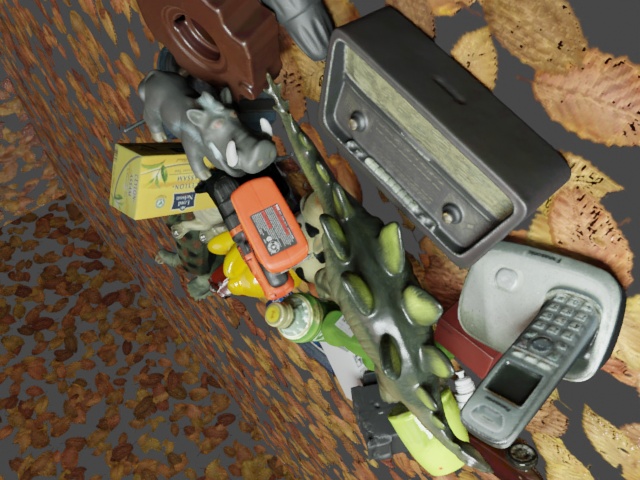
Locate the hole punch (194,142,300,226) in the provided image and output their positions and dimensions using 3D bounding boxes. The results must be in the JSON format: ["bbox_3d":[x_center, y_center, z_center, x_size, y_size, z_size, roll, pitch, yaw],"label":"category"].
[{"bbox_3d":[-0.102,-0.069,0.823,0.116,0.142,0.092,59,-176,23],"label":"hole punch"}]

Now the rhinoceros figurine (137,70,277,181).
[{"bbox_3d":[-0.128,-0.133,0.621,0.190,0.073,0.112,36,145,22],"label":"rhinoceros figurine"}]

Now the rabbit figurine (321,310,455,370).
[{"bbox_3d":[0.114,0.142,0.758,0.159,0.121,0.170,19,156,42],"label":"rabbit figurine"}]

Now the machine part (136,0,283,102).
[{"bbox_3d":[-0.121,-0.228,0.578,0.179,0.056,0.179,34,163,12],"label":"machine part"}]

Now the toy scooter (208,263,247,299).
[{"bbox_3d":[-0.175,0.080,1.121,0.075,0.135,0.183,48,155,10],"label":"toy scooter"}]

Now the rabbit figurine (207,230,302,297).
[{"bbox_3d":[-0.109,0.009,0.930,0.122,0.162,0.173,52,140,35],"label":"rabbit figurine"}]

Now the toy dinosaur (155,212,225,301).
[{"bbox_3d":[-0.291,-0.002,1.257,0.192,0.131,0.404,30,143,20],"label":"toy dinosaur"}]

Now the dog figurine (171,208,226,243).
[{"bbox_3d":[-0.163,-0.073,0.984,0.191,0.172,0.121,-16,92,32],"label":"dog figurine"}]

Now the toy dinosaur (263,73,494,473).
[{"bbox_3d":[0.055,0.040,0.584,0.471,0.105,0.198,59,172,11],"label":"toy dinosaur"}]

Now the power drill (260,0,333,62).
[{"bbox_3d":[-0.092,-0.289,0.577,0.208,0.086,0.231,25,151,53],"label":"power drill"}]

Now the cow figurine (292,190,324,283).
[{"bbox_3d":[-0.002,-0.002,0.773,0.127,0.085,0.194,48,153,25],"label":"cow figurine"}]

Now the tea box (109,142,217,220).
[{"bbox_3d":[-0.225,-0.095,0.817,0.068,0.169,0.098,25,115,29],"label":"tea box"}]

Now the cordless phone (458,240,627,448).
[{"bbox_3d":[0.165,0.092,0.479,0.147,0.184,0.088,22,144,49],"label":"cordless phone"}]

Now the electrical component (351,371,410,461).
[{"bbox_3d":[0.112,0.267,0.847,0.134,0.115,0.058,-110,12,-50],"label":"electrical component"}]

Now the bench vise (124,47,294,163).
[{"bbox_3d":[-0.167,-0.189,0.765,0.241,0.129,0.223,-10,106,44],"label":"bench vise"}]

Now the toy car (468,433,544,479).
[{"bbox_3d":[0.239,0.294,0.759,0.202,0.053,0.089,18,126,57],"label":"toy car"}]

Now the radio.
[{"bbox_3d":[0.098,-0.091,0.497,0.230,0.073,0.131,49,154,16],"label":"radio"}]

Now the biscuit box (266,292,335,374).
[{"bbox_3d":[-0.024,0.175,1.062,0.203,0.059,0.062,32,148,38],"label":"biscuit box"}]
